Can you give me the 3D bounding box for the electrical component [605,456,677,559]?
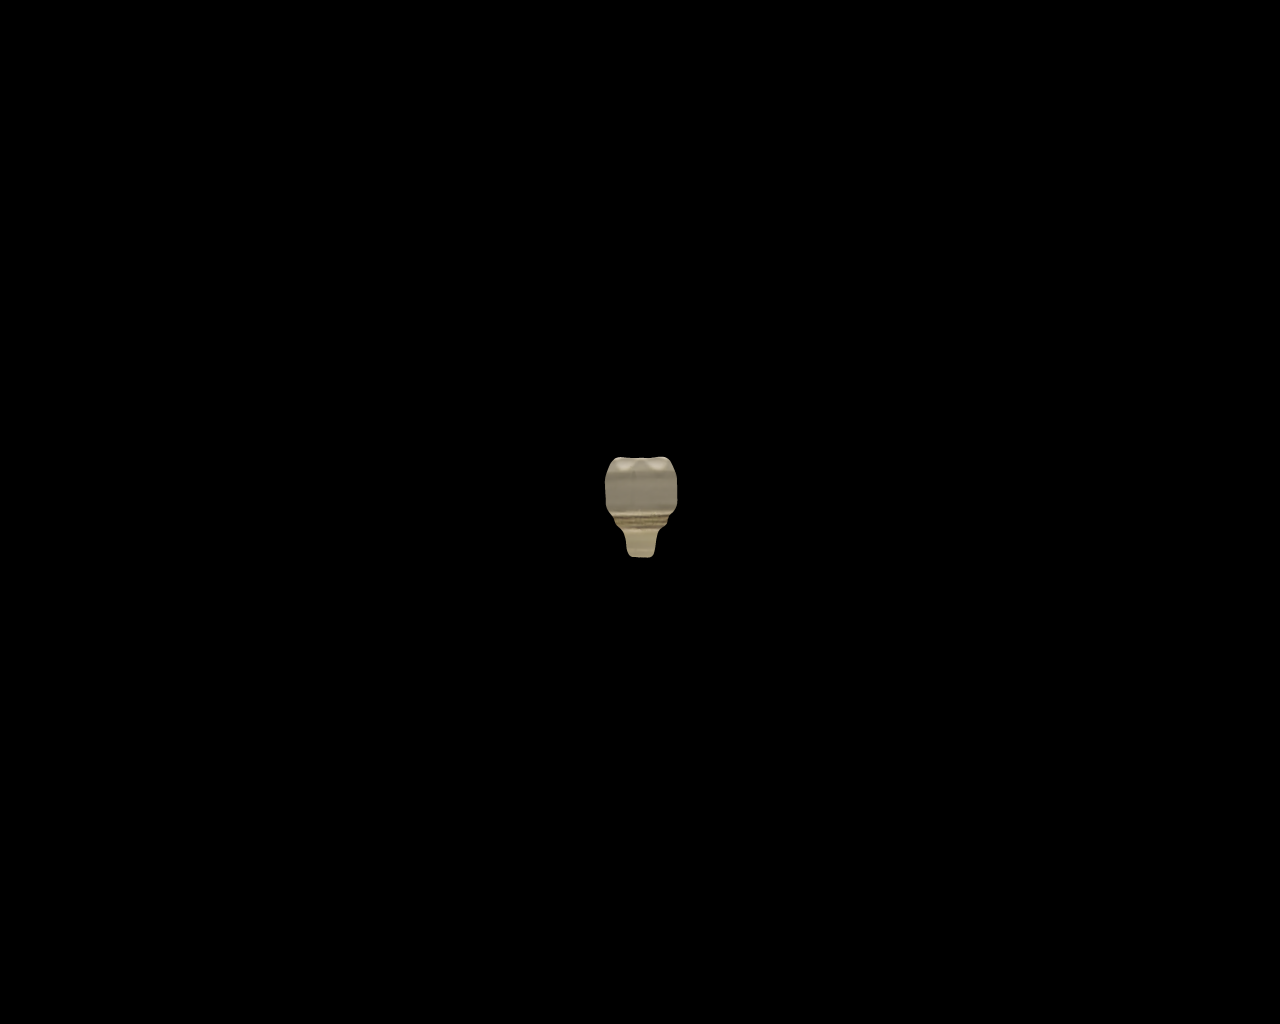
[{"bbox_3d":[0.001,-0.003,0.650,0.043,0.062,0.043,0,0,0],"label":"electrical component"}]
